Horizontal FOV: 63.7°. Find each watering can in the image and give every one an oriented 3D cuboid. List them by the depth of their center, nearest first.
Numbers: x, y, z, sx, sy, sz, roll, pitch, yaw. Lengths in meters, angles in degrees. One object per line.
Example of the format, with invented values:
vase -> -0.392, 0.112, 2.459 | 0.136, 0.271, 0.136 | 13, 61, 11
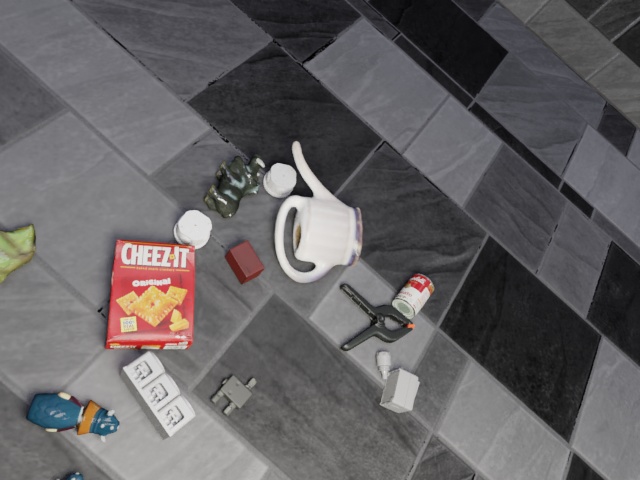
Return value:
watering can -> 0.004, -0.064, 1.276 | 0.224, 0.103, 0.351 | 10, 78, -20

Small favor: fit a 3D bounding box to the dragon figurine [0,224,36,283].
dragon figurine -> -0.671, -0.013, 0.974 | 0.241, 0.121, 0.418 | 21, 58, -35
